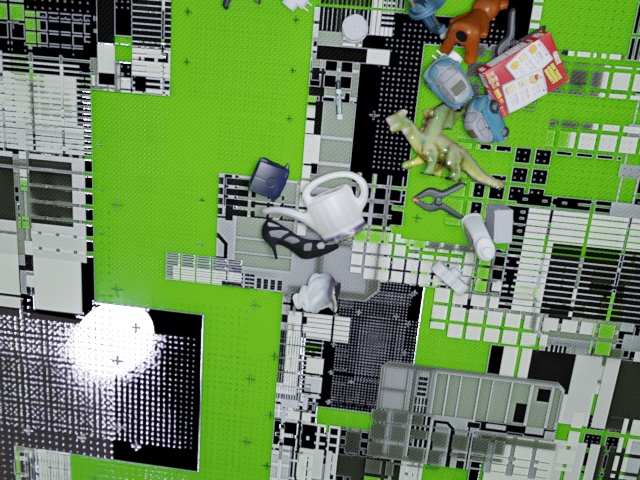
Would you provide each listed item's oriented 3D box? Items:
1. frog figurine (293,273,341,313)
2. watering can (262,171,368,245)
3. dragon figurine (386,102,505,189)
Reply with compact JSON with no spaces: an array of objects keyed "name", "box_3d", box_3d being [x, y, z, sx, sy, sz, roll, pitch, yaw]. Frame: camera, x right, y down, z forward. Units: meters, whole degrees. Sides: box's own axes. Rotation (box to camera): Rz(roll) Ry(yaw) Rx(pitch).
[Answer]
[{"name":"frog figurine","box_3d":[-0.019,0.178,1.731,0.159,0.121,0.139,-1,71,15]},{"name":"watering can","box_3d":[0.005,-0.084,1.668,0.347,0.105,0.223,-24,100,8]},{"name":"dragon figurine","box_3d":[0.393,-0.307,1.591,0.410,0.123,0.242,10,96,-6]}]
